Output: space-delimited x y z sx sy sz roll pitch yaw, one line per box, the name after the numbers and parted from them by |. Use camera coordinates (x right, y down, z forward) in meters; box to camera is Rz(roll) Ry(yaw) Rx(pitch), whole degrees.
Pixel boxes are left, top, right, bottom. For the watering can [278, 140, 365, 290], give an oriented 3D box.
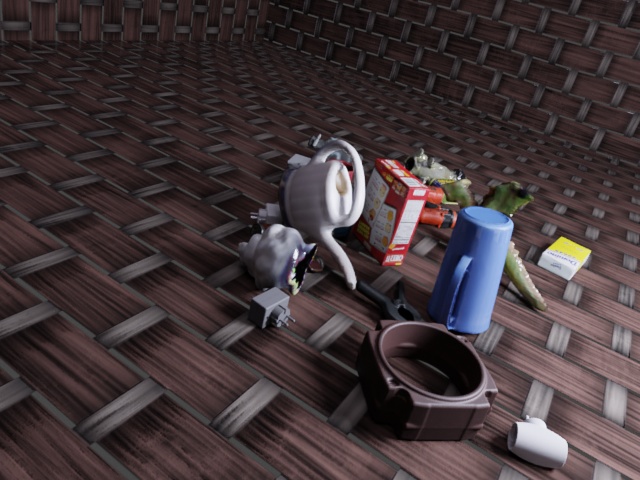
0.004 -0.060 1.191 0.223 0.351 0.103 -6 -14 37 | watering can

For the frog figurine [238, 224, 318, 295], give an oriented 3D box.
-0.105 0.031 1.040 0.160 0.136 0.124 21 17 19 | frog figurine

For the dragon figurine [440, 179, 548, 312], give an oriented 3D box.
0.450 -0.029 1.299 0.122 0.239 0.416 -1 29 -37 | dragon figurine
